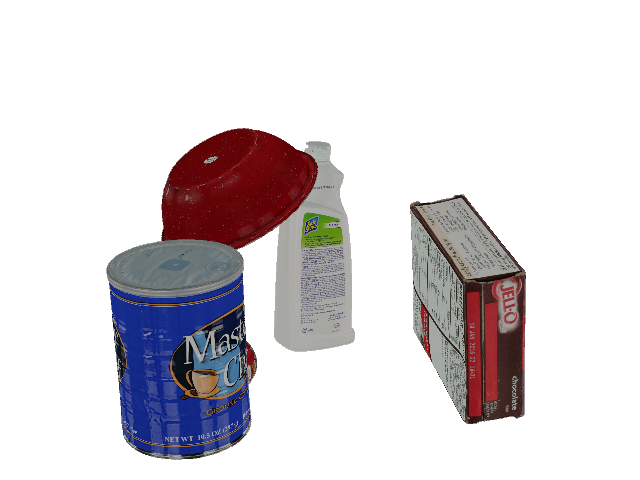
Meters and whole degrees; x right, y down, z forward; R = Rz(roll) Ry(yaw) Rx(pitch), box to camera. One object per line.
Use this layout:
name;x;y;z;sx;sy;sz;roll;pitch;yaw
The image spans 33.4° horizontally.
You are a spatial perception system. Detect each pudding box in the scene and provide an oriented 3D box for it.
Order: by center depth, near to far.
pudding box;0.082;0.036;0.608;0.039;0.090;0.113;-8;25;-10

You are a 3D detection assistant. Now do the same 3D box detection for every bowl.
bowl;-0.086;-0.054;0.975;0.162;0.055;0.162;-22;30;13

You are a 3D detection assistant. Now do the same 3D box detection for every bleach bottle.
bleach bottle;-0.002;0.005;1.294;0.102;0.251;0.068;-7;19;-30

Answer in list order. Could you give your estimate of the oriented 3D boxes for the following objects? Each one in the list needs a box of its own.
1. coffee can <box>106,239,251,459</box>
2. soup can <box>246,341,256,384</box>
coffee can;-0.107;0.082;0.825;0.103;0.140;0.103;-1;20;0
soup can;-0.111;0.145;1.116;0.068;0.068;0.102;0;15;11
